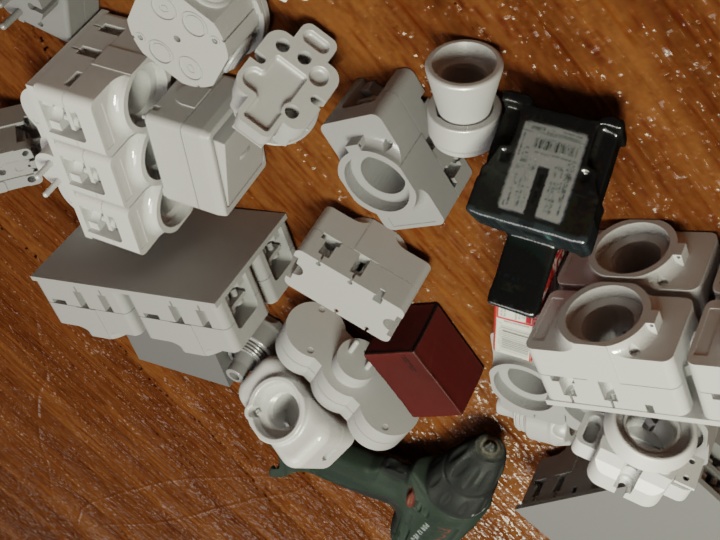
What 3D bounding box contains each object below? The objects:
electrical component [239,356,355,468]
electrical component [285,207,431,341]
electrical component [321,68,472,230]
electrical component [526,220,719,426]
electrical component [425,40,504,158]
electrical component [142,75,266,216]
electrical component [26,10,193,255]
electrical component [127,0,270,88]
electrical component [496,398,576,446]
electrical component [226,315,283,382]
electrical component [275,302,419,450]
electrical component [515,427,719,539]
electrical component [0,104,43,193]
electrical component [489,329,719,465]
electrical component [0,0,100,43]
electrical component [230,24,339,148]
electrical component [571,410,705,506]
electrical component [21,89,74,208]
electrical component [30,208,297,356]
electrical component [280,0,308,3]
[{"bbox_3d":[-0.057,0.121,0.919,0.095,0.053,0.059,51,-165,26],"label":"electrical component"},{"bbox_3d":[0.000,0.000,0.791,0.089,0.055,0.050,30,146,3],"label":"electrical component"},{"bbox_3d":[0.023,-0.072,0.683,0.050,0.055,0.089,-5,131,42],"label":"electrical component"},{"bbox_3d":[0.203,0.029,0.624,0.186,0.105,0.060,3,136,36],"label":"electrical component"},{"bbox_3d":[0.061,-0.100,0.629,0.045,0.045,0.055,18,144,20],"label":"electrical component"},{"bbox_3d":[-0.104,-0.085,0.762,0.061,0.061,0.096,19,143,19],"label":"electrical component"},{"bbox_3d":[-0.167,-0.095,0.774,0.062,0.089,0.150,18,144,20],"label":"electrical component"},{"bbox_3d":[-0.102,-0.160,0.677,0.080,0.051,0.080,21,144,16],"label":"electrical component"},{"bbox_3d":[0.137,0.110,0.832,0.062,0.043,0.043,11,141,30],"label":"electrical component"},{"bbox_3d":[-0.095,0.070,0.948,0.043,0.062,0.043,21,144,16],"label":"electrical component"},{"bbox_3d":[-0.006,0.080,0.879,0.138,0.052,0.073,45,147,9],"label":"electrical component"},{"bbox_3d":[0.226,0.179,0.832,0.105,0.060,0.186,41,145,-13],"label":"electrical component"},{"bbox_3d":[-0.286,-0.098,0.875,0.081,0.063,0.042,-16,140,-6],"label":"electrical component"},{"bbox_3d":[0.171,0.072,0.741,0.150,0.061,0.089,13,142,26],"label":"electrical component"},{"bbox_3d":[-0.214,-0.188,0.708,0.047,0.075,0.083,27,146,8],"label":"electrical component"},{"bbox_3d":[-0.050,-0.111,0.682,0.058,0.078,0.057,36,165,-6],"label":"electrical component"},{"bbox_3d":[0.177,0.107,0.672,0.078,0.058,0.057,24,148,13],"label":"electrical component"},{"bbox_3d":[-0.229,-0.089,0.845,0.052,0.073,0.138,16,143,22],"label":"electrical component"},{"bbox_3d":[-0.153,0.003,0.863,0.186,0.105,0.060,7,134,30],"label":"electrical component"},{"bbox_3d":[-0.066,-0.199,0.588,0.121,0.063,0.078,25,145,10],"label":"electrical component"}]
